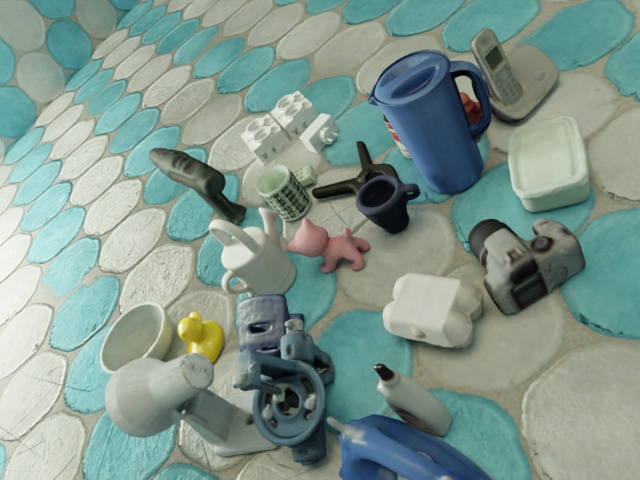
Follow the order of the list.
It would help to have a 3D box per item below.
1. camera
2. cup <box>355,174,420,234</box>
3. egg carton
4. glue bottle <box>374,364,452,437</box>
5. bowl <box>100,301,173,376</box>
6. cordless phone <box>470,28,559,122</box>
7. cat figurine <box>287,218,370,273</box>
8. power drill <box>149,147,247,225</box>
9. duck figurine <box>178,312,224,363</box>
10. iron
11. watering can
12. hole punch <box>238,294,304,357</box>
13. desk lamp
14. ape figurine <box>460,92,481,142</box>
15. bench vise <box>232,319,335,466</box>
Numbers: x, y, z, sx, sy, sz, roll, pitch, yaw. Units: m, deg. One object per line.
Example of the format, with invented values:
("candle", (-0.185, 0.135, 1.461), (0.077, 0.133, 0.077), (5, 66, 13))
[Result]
("camera", (0.289, 0.013, 0.849), (0.143, 0.101, 0.136), (-34, 41, 6))
("cup", (0.135, -0.060, 1.033), (0.117, 0.095, 0.091), (-13, 47, 27))
("egg carton", (0.170, 0.108, 0.874), (0.149, 0.070, 0.107), (5, 57, 39))
("glue bottle", (0.110, 0.203, 0.751), (0.077, 0.174, 0.037), (7, 58, 40))
("bowl", (-0.357, 0.212, 1.163), (0.167, 0.075, 0.167), (-20, 44, 21))
("cordless phone", (0.349, -0.324, 1.046), (0.148, 0.186, 0.093), (-48, 41, -11))
("cat figurine", (0.010, 0.004, 1.049), (0.127, 0.118, 0.067), (-11, 48, 29))
("power drill", (-0.269, -0.118, 1.295), (0.228, 0.209, 0.076), (19, 66, 45))
("duck figurine", (-0.236, 0.186, 1.089), (0.077, 0.086, 0.104), (-18, 45, 22))
("iron", (0.124, 0.285, 0.691), (0.257, 0.142, 0.119), (12, 61, 42))
("watering can", (-0.133, 0.017, 1.084), (0.100, 0.195, 0.173), (-9, 49, 30))
("hole punch", (-0.091, 0.156, 1.005), (0.108, 0.091, 0.101), (-13, 47, 27))
("desk lamp", (-0.195, 0.252, 0.900), (0.202, 0.214, 0.118), (-18, 45, 23))
("ape figurine", (0.278, -0.242, 1.096), (0.078, 0.092, 0.076), (-38, 41, 1))
("bench vise", (-0.064, 0.202, 0.844), (0.121, 0.220, 0.207), (-32, 41, 8))
